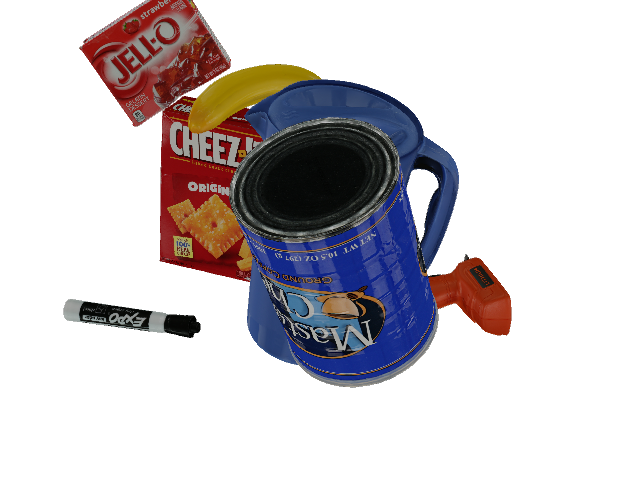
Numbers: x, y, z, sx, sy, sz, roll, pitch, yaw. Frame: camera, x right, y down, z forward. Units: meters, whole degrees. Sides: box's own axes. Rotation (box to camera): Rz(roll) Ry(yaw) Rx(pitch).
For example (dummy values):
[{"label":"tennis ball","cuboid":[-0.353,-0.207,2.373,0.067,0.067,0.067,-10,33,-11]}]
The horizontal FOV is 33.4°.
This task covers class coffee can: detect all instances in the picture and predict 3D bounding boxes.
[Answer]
[{"label":"coffee can","cuboid":[0.012,0.009,0.665,0.103,0.102,0.140,0,-43,19]}]

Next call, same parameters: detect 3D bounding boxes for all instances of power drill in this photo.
[{"label":"power drill","cuboid":[0.102,0.078,1.131,0.187,0.057,0.184,-7,28,-11]}]

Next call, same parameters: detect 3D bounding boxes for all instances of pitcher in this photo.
[{"label":"pitcher","cuboid":[0.012,-0.006,0.942,0.144,0.243,0.149,-14,43,-31]}]

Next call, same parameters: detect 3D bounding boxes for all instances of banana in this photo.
[{"label":"banana","cuboid":[-0.061,-0.149,1.092,0.197,0.037,0.070,-13,53,-37]}]

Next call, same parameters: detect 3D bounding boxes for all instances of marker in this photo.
[{"label":"marker","cuboid":[-0.159,0.066,0.903,0.121,0.020,0.020,6,2,15]}]

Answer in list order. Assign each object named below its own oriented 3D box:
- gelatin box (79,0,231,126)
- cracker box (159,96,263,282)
[{"label":"gelatin box","cuboid":[-0.123,-0.139,0.799,0.089,0.073,0.030,-30,20,8]},{"label":"cracker box","cuboid":[-0.119,-0.060,1.357,0.164,0.214,0.072,13,29,15]}]
